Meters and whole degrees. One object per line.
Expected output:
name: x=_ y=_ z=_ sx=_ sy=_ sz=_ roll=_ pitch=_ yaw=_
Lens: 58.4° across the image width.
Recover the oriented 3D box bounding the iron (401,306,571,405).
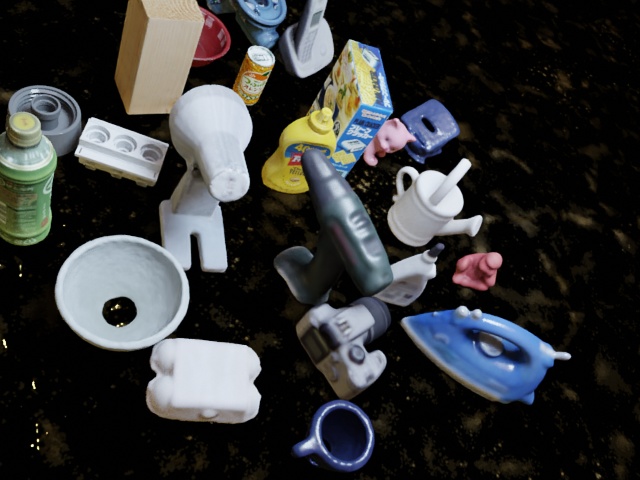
iron: x=0.277 y=0.169 z=0.958 sx=0.258 sy=0.141 sz=0.119 roll=28 pitch=50 yaw=-9

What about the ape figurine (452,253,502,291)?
ape figurine: x=0.306 y=0.053 z=1.085 sx=0.076 sy=0.092 sz=0.077 roll=-30 pitch=76 yaw=-39

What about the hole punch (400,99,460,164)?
hole punch: x=0.231 y=-0.237 z=1.240 sx=0.101 sy=0.091 sz=0.108 roll=-24 pitch=72 yaw=-37

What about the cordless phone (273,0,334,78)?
cordless phone: x=-0.008 y=-0.438 z=1.185 sx=0.094 sy=0.185 sz=0.148 roll=41 pitch=49 yaw=3

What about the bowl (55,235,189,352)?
bowl: x=-0.266 y=0.081 z=0.770 sx=0.168 sy=0.074 sz=0.167 roll=14 pitch=54 yaw=-20

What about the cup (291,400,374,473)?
cup: x=0.003 y=0.277 z=0.769 sx=0.118 sy=0.094 sz=0.091 roll=-8 pitch=63 yaw=-32

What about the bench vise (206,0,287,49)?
bench vise: x=-0.144 y=-0.518 z=1.143 sx=0.207 sy=0.219 sz=0.121 roll=33 pitch=50 yaw=-5

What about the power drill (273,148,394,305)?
power drill: x=0.008 y=0.003 z=0.881 sx=0.076 sy=0.208 sz=0.229 roll=-26 pitch=74 yaw=-38

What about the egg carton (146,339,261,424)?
egg carton: x=-0.152 y=0.188 z=0.762 sx=0.151 sy=0.069 sz=0.107 roll=10 pitch=55 yaw=-22

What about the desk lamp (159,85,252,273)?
desk lamp: x=-0.164 y=-0.089 z=0.847 sx=0.118 sy=0.213 sz=0.203 roll=2 pitch=58 yaw=-27

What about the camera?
camera: x=0.059 y=0.148 z=0.882 sx=0.137 sy=0.100 sz=0.143 roll=-24 pitch=72 yaw=-37

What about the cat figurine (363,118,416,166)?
cat figurine: x=0.122 y=-0.216 z=1.149 sx=0.128 sy=0.117 sz=0.067 roll=41 pitch=49 yaw=3

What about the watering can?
watering can: x=0.220 y=-0.074 z=1.056 sx=0.173 sy=0.193 sz=0.101 roll=27 pitch=50 yaw=-9

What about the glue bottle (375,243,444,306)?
glue bottle: x=0.155 y=0.053 z=0.950 sx=0.078 sy=0.173 sz=0.037 roll=18 pitch=52 yaw=-16
